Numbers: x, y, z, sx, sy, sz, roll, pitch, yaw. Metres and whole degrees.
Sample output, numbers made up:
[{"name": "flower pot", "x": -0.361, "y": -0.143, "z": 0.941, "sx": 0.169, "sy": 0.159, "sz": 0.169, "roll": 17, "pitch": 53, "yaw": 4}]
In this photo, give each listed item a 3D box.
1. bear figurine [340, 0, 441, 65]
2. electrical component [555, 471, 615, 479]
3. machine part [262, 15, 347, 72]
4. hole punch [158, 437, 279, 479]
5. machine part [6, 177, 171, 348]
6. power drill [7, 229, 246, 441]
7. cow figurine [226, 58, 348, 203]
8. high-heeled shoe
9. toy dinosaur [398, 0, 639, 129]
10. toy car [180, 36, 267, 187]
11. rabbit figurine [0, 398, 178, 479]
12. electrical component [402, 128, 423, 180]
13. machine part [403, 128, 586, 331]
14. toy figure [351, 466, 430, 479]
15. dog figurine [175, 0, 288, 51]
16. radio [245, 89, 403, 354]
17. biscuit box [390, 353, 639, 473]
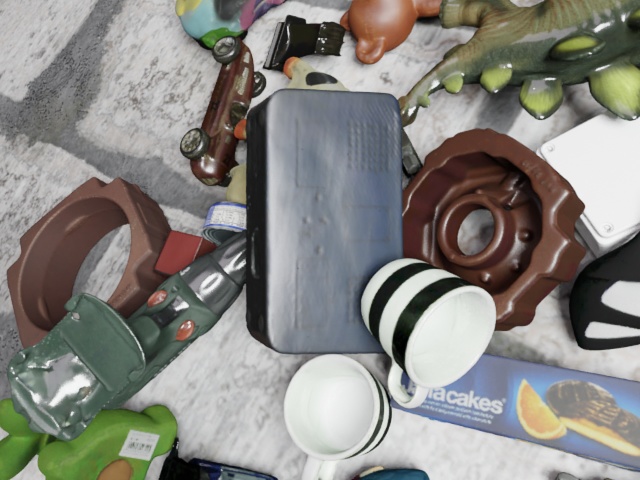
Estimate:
[{"name": "bear figurine", "x": 0.108, "y": -0.301, "z": 0.613, "sx": 0.196, "sy": 0.131, "sz": 0.120, "roll": -21, "pitch": 52, "yaw": 10}, {"name": "electrical component", "x": 0.218, "y": 0.218, "z": 0.380, "sx": 0.102, "sy": 0.045, "sz": 0.078, "roll": 6, "pitch": 42, "yaw": 25}, {"name": "machine part", "x": -0.024, "y": -0.251, "z": 0.683, "sx": 0.139, "sy": 0.039, "sz": 0.084, "roll": 22, "pitch": 86, "yaw": 50}, {"name": "hole punch", "x": -0.105, "y": 0.264, "z": 0.497, "sx": 0.116, "sy": 0.092, "sz": 0.142, "roll": -17, "pitch": 60, "yaw": 53}, {"name": "machine part", "x": -0.275, "y": 0.039, "z": 0.666, "sx": 0.201, "sy": 0.087, "sz": 0.201, "roll": -38, "pitch": 58, "yaw": 4}, {"name": "power drill", "x": -0.148, "y": 0.071, "z": 0.467, "sx": 0.232, "sy": 0.207, "sz": 0.086, "roll": -43, "pitch": 93, "yaw": 7}, {"name": "cow figurine", "x": -0.036, "y": -0.107, "z": 0.622, "sx": 0.127, "sy": 0.085, "sz": 0.195, "roll": 34, "pitch": 84, "yaw": 39}, {"name": "high-heeled shoe", "x": 0.324, "y": 0.058, "z": 0.394, "sx": 0.249, "sy": 0.086, "sz": 0.145, "roll": 22, "pitch": 108, "yaw": 17}, {"name": "toy dinosaur", "x": 0.274, "y": -0.204, "z": 0.477, "sx": 0.471, "sy": 0.105, "sz": 0.199, "roll": -28, "pitch": 46, "yaw": 7}, {"name": "toy car", "x": -0.114, "y": -0.163, "z": 0.677, "sx": 0.053, "sy": 0.089, "sz": 0.202, "roll": 5, "pitch": 69, "yaw": 27}, {"name": "rabbit figurine", "x": -0.263, "y": 0.217, "z": 0.559, "sx": 0.170, "sy": 0.159, "sz": 0.121, "roll": 6, "pitch": 80, "yaw": 43}, {"name": "electrical component", "x": 0.086, "y": -0.099, "z": 0.568, "sx": 0.021, "sy": 0.063, "sz": 0.094, "roll": -27, "pitch": 58, "yaw": 13}, {"name": "machine part", "x": 0.141, "y": -0.007, "z": 0.478, "sx": 0.179, "sy": 0.056, "sz": 0.179, "roll": -13, "pitch": 70, "yaw": 42}, {"name": "toy figure", "x": 0.023, "y": 0.235, "z": 0.457, "sx": 0.154, "sy": 0.057, "sz": 0.064, "roll": -23, "pitch": 21, "yaw": 17}, {"name": "dog figurine", "x": -0.068, "y": -0.348, "z": 0.729, "sx": 0.219, "sy": 0.108, "sz": 0.191, "roll": 7, "pitch": 71, "yaw": 25}, {"name": "radio", "x": 0.003, "y": -0.015, "z": 0.480, "sx": 0.073, "sy": 0.131, "sz": 0.229, "roll": 176, "pitch": 94, "yaw": -67}, {"name": "biscuit box", "x": 0.162, "y": 0.130, "z": 0.433, "sx": 0.203, "sy": 0.059, "sz": 0.063, "roll": 5, "pitch": 71, "yaw": 28}]
